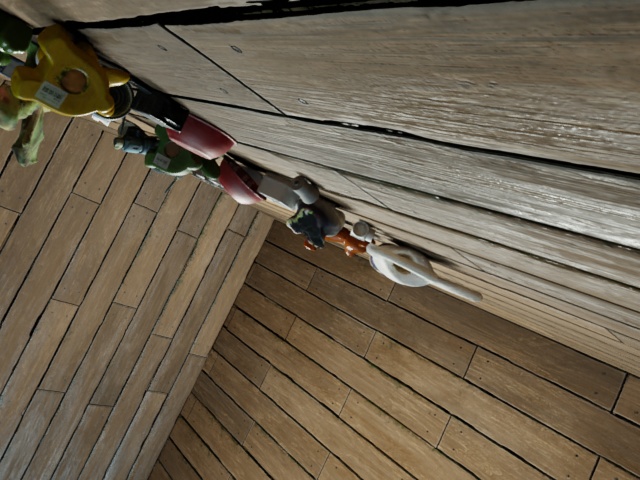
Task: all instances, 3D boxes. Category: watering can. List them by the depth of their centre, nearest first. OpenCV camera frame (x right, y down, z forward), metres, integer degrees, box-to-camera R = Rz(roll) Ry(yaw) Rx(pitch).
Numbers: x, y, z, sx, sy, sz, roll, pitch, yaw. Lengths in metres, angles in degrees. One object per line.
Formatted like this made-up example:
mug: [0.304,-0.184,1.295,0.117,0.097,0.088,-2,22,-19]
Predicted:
watering can: [0.278,0.091,1.481,0.346,0.104,0.225,26,178,-11]

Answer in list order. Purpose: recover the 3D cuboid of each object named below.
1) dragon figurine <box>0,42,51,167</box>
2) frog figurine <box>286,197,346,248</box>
dragon figurine: [-0.588,-0.271,1.081,0.122,0.244,0.410,21,176,-11]
frog figurine: [0.004,-0.067,1.321,0.138,0.120,0.162,16,-150,22]
